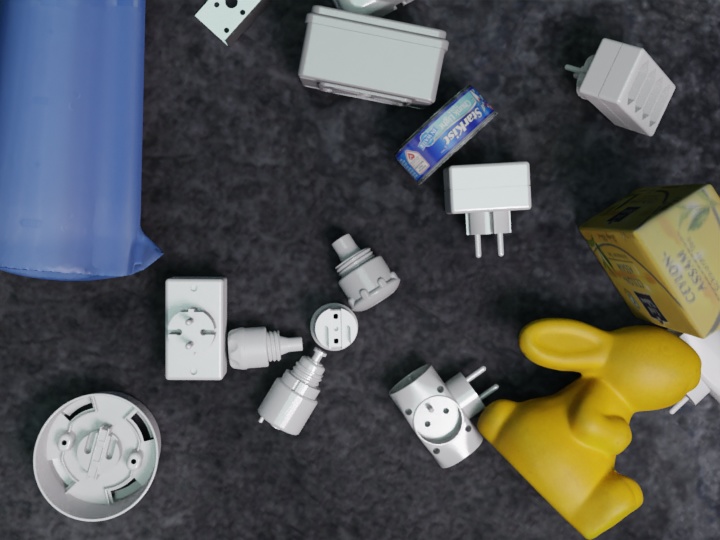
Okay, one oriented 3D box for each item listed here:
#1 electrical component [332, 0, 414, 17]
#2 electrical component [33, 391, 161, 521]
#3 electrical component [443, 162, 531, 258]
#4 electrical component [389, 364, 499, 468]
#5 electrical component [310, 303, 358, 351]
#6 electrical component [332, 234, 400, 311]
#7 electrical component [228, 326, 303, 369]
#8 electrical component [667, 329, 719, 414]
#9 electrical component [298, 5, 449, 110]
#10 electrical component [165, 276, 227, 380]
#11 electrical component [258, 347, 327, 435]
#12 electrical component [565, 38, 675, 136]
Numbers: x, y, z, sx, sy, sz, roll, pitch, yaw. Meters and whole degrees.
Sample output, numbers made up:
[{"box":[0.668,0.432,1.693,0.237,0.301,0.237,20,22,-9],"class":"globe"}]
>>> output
[{"box":[0.022,-0.242,0.872,0.095,0.059,0.053,-28,93,0],"class":"electrical component"},{"box":[-0.213,0.149,0.885,0.099,0.064,0.099,0,93,-2],"class":"electrical component"},{"box":[0.106,-0.049,0.890,0.066,0.047,0.076,-3,93,-2],"class":"electrical component"},{"box":[0.078,0.112,0.900,0.079,0.044,0.077,-35,94,0],"class":"electrical component"},{"box":[-0.021,0.048,0.892,0.040,0.046,0.040,0,90,-4],"class":"electrical component"},{"box":[0.000,0.000,0.893,0.048,0.048,0.062,-33,86,1],"class":"electrical component"},{"box":[-0.079,0.064,0.899,0.061,0.035,0.035,-4,93,-4],"class":"electrical component"},{"box":[0.283,0.086,0.904,0.079,0.043,0.077,-44,93,2],"class":"electrical component"},{"box":[0.009,-0.165,0.852,0.109,0.108,0.056,11,95,-2],"class":"electrical component"},{"box":[-0.135,0.049,0.876,0.047,0.075,0.083,0,93,-2],"class":"electrical component"},{"box":[-0.053,0.101,0.898,0.040,0.040,0.078,31,92,-3],"class":"electrical component"},{"box":[0.203,-0.153,0.879,0.076,0.083,0.047,26,93,36],"class":"electrical component"}]
